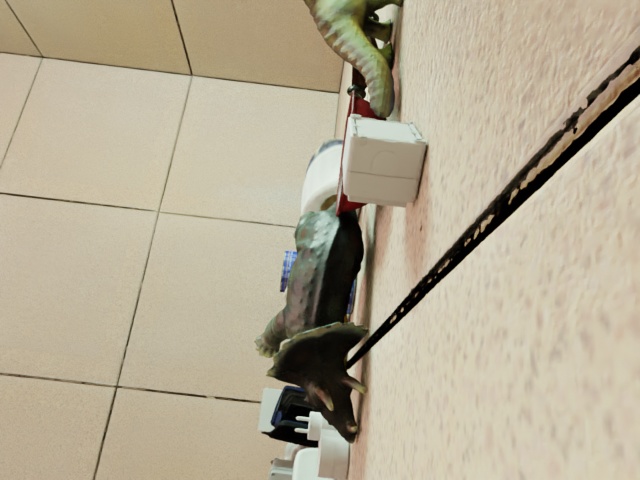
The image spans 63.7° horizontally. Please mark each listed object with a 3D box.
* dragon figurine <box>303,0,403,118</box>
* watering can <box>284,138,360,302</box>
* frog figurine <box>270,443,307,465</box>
[{"bbox_3d":[-0.007,-0.320,0.701,0.119,0.243,0.421,105,175,-47],"label":"dragon figurine"},{"bbox_3d":[0.003,-0.050,0.993,0.230,0.103,0.340,-87,22,-49],"label":"watering can"},{"bbox_3d":[-0.035,0.512,1.270,0.162,0.124,0.134,-44,-28,-25],"label":"frog figurine"}]
